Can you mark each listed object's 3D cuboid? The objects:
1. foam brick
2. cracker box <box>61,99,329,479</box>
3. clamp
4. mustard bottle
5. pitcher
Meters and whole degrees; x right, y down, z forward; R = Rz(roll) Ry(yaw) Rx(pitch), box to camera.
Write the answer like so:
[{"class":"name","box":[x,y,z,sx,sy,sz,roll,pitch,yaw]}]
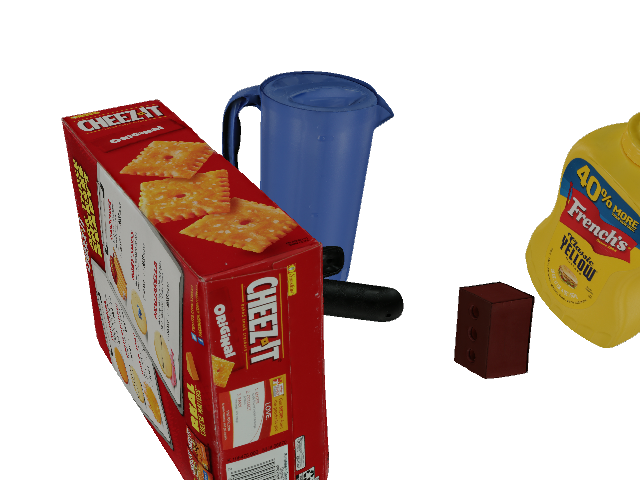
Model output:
[{"class":"foam brick","box":[0.163,0.084,1.007,0.051,0.078,0.053,-7,18,-29]},{"class":"cracker box","box":[-0.073,0.033,0.603,0.072,0.164,0.214,-16,33,-23]},{"class":"clamp","box":[-0.050,0.035,0.804,0.209,0.036,0.165,-3,12,-21]},{"class":"mustard bottle","box":[0.192,-0.017,0.681,0.058,0.096,0.192,-22,-31,-22]},{"class":"pitcher","box":[-0.021,-0.065,1.224,0.144,0.243,0.149,-19,36,-40]}]
